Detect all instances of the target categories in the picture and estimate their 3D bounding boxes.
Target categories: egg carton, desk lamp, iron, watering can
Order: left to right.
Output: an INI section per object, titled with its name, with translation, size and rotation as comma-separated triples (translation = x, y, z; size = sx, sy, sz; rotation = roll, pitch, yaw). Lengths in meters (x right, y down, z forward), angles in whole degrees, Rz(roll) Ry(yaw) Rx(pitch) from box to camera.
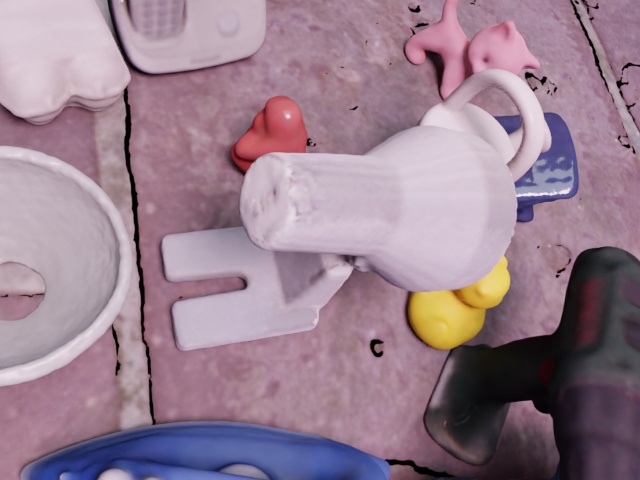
[egg carton]
translation = -0.233, -0.172, 0.479
size = 0.107, 0.069, 0.150
rotation = -24, 79, -29
[iron]
translation = -0.059, 0.169, 0.362
size = 0.259, 0.141, 0.118
rotation = 16, 63, -16
[desk lamp]
translation = 0.004, 0.001, 0.419
size = 0.204, 0.213, 0.118
rotation = -7, 71, -25
[watering can]
translation = 0.131, -0.079, 0.517
size = 0.101, 0.193, 0.173
rotation = 48, 59, 3

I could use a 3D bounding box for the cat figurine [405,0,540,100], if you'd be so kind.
[cat figurine]
translation = 0.174, -0.215, 0.639
size = 0.067, 0.117, 0.128
rotation = -39, 86, -31

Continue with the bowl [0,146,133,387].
[bowl]
translation = -0.220, 0.024, 0.397
size = 0.168, 0.074, 0.167
rotation = 9, 65, -19

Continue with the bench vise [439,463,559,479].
[bench vise]
translation = 0.193, 0.209, 0.404
size = 0.208, 0.219, 0.121
rotation = -12, 73, -26

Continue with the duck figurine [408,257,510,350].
[duck figurine]
translation = 0.135, 0.049, 0.526
size = 0.077, 0.086, 0.105
rotation = 44, 59, 1

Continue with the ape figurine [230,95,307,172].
[ape figurine]
translation = -0.040, -0.095, 0.513
size = 0.078, 0.092, 0.076
rotation = -22, 78, -29

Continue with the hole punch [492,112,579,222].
[hole punch]
translation = 0.205, -0.079, 0.608
size = 0.101, 0.091, 0.108
rotation = 5, 66, -20

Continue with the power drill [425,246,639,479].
[power drill]
translation = 0.171, 0.117, 0.441
size = 0.076, 0.208, 0.230
rotation = 34, 60, -5

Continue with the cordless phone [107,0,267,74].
[cordless phone]
translation = -0.105, -0.236, 0.493
size = 0.148, 0.184, 0.094
rotation = -23, 78, -29
